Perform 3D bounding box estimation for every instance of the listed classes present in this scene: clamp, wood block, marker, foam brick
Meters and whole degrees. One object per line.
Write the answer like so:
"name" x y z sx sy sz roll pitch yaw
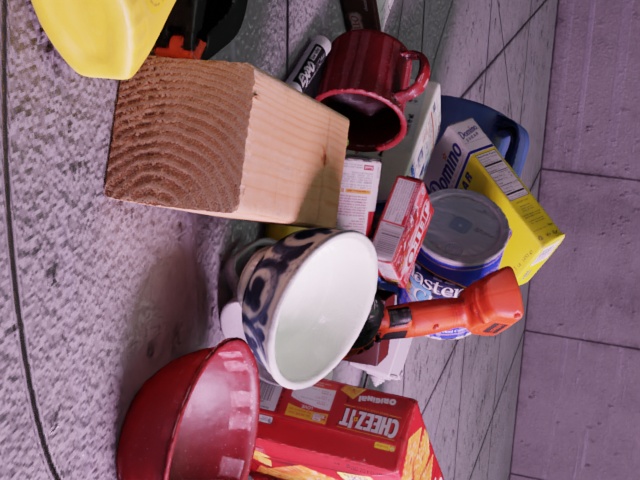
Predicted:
"clamp" -0.065 -0.208 0.709 0.164 0.036 0.210 75 28 -51
"wood block" -0.053 -0.059 0.727 0.206 0.090 0.091 9 89 -73
"marker" -0.018 -0.140 0.923 0.121 0.020 0.020 -63 155 -45
"foam brick" 0.051 0.095 1.197 0.051 0.053 0.078 -21 118 -71

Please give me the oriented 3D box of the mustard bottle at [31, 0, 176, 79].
"mustard bottle" -0.093 -0.182 0.595 0.096 0.058 0.191 77 27 -44

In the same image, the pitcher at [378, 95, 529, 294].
"pitcher" 0.156 -0.046 1.309 0.149 0.145 0.243 87 21 -77

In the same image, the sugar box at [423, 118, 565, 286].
"sugar box" 0.187 -0.040 1.189 0.048 0.176 0.093 -23 157 -34

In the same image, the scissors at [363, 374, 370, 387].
"scissors" 0.038 0.230 1.278 0.096 0.016 0.202 48 53 -74

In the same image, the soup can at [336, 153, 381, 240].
"soup can" 0.019 -0.031 1.009 0.068 0.069 0.102 -10 108 -72

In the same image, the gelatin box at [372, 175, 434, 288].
"gelatin box" 0.079 -0.008 1.023 0.073 0.030 0.089 57 52 -65

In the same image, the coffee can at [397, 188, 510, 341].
"coffee can" 0.141 0.028 1.155 0.140 0.103 0.102 95 14 -50

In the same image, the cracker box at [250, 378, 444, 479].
"cracker box" 0.013 0.190 0.934 0.213 0.164 0.072 69 36 -57

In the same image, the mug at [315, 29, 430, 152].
"mug" 0.050 -0.144 0.988 0.093 0.117 0.081 39 51 -38

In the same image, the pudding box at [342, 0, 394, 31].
"pudding box" 0.049 -0.268 1.044 0.113 0.039 0.090 76 27 -55

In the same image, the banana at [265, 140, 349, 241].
"banana" -0.018 -0.008 0.927 0.069 0.037 0.198 23 80 -41

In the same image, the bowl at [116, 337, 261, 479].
"bowl" -0.096 0.143 0.744 0.162 0.055 0.162 9 90 -73

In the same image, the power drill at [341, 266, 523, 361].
"power drill" 0.092 0.068 1.013 0.184 0.187 0.057 122 -41 -74
